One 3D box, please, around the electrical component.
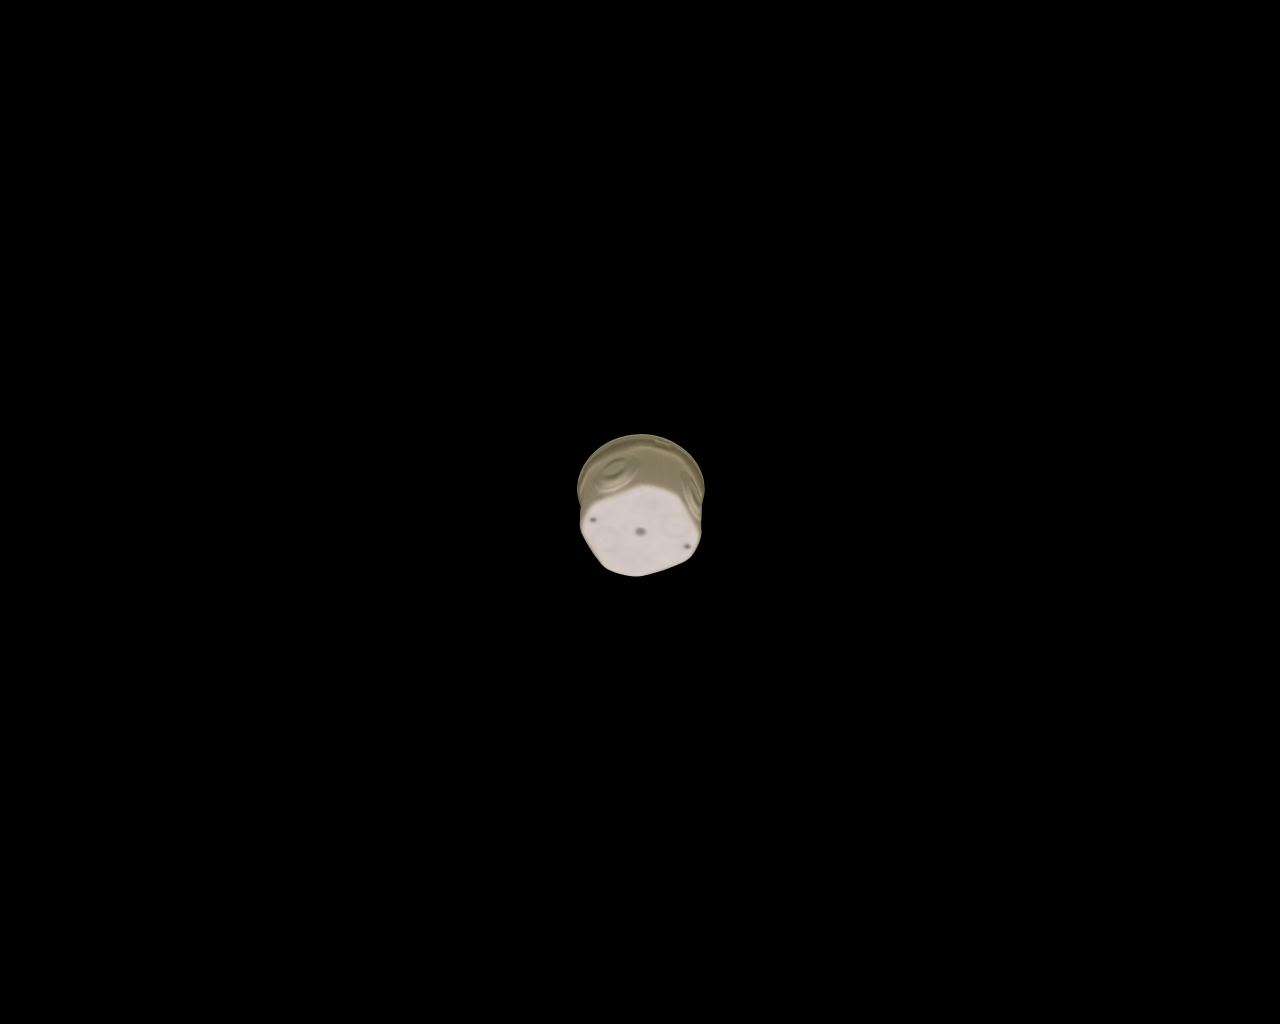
[{"bbox_3d":[0.001,-0.003,0.650,0.080,0.080,0.051,0,37,0],"label":"electrical component"}]
